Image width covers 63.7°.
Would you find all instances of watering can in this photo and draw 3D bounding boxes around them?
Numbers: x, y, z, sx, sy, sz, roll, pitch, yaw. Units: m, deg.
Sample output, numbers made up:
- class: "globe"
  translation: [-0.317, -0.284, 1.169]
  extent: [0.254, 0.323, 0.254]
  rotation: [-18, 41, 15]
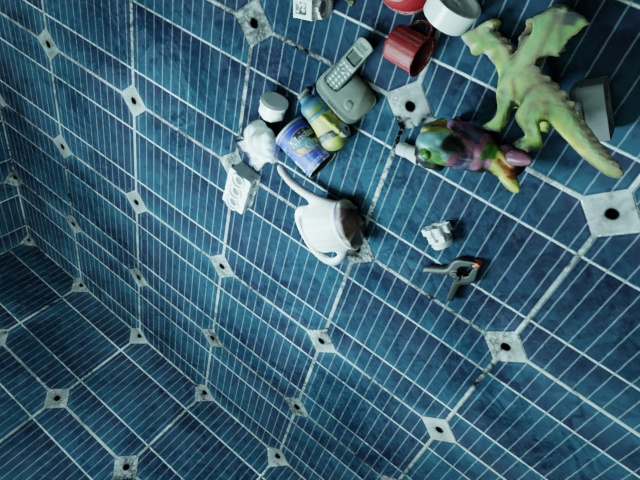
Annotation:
- class: "watering can"
  translation: [0.005, -0.076, 1.510]
  extent: [0.223, 0.343, 0.106]
  rotation: [-8, 23, 42]

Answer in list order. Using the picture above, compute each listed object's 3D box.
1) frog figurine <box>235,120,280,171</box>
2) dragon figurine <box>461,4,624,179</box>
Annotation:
- class: "frog figurine"
  translation: [-0.161, -0.288, 1.490]
  extent: [0.123, 0.138, 0.157]
  rotation: [-16, -10, -33]
- class: "dragon figurine"
  translation: [0.411, -0.300, 0.944]
  extent: [0.123, 0.237, 0.417]
  rotation: [-18, 39, -25]
